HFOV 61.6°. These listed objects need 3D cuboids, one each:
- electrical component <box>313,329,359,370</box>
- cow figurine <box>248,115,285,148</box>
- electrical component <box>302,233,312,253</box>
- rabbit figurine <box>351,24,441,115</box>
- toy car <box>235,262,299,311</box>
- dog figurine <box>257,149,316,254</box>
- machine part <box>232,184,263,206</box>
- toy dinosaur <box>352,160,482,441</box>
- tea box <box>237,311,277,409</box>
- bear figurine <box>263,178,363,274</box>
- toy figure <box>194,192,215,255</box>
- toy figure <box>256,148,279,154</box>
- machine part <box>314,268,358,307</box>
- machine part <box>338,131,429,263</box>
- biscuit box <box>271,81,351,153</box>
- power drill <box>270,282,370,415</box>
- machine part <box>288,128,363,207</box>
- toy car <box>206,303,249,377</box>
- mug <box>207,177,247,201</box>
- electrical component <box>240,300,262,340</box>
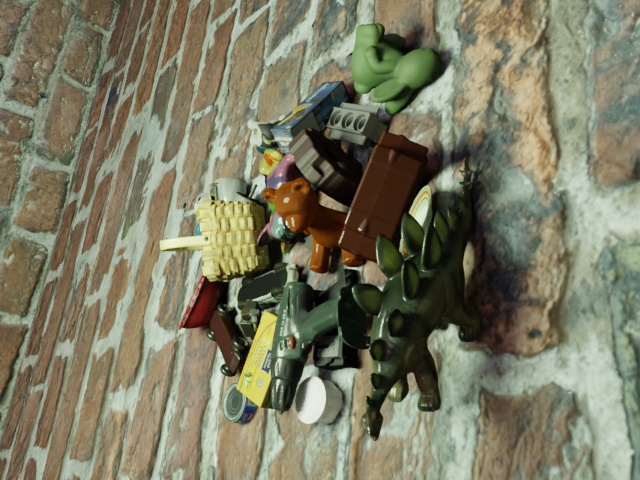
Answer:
[{"bbox_3d":[0.018,0.197,0.979,0.119,0.047,0.075,-11,64,45],"label":"electrical component"},{"bbox_3d":[-0.069,-0.241,1.203,0.098,0.167,0.068,29,125,53],"label":"cow figurine"},{"bbox_3d":[-0.002,-0.003,1.119,0.063,0.021,0.094,-58,39,11],"label":"electrical component"},{"bbox_3d":[0.144,-0.332,1.040,0.170,0.121,0.159,22,93,37],"label":"rabbit figurine"},{"bbox_3d":[-0.116,0.106,1.173,0.202,0.056,0.073,-24,49,39],"label":"toy car"},{"bbox_3d":[-0.084,-0.084,1.189,0.192,0.108,0.219,18,89,51],"label":"dog figurine"},{"bbox_3d":[-0.210,-0.029,1.331,0.079,0.079,0.243,34,100,51],"label":"machine part"},{"bbox_3d":[0.154,0.068,0.765,0.105,0.198,0.471,-4,36,37],"label":"toy dinosaur"},{"bbox_3d":[-0.090,0.238,1.068,0.098,0.068,0.169,13,81,52],"label":"tea box"},{"bbox_3d":[-0.013,-0.027,0.992,0.120,0.195,0.132,-13,66,32],"label":"bear figurine"},{"bbox_3d":[-0.288,-0.043,1.428,0.082,0.089,0.180,-25,62,25],"label":"toy figure"},{"bbox_3d":[-0.100,-0.240,1.324,0.155,0.058,0.064,2,113,48],"label":"toy figure"},{"bbox_3d":[0.020,0.109,1.028,0.139,0.039,0.084,-46,35,28],"label":"machine part"},{"bbox_3d":[0.107,-0.063,0.889,0.087,0.201,0.201,22,89,8],"label":"machine part"},{"bbox_3d":[-0.015,-0.266,1.152,0.063,0.059,0.203,9,47,42],"label":"biscuit box"},{"bbox_3d":[-0.006,0.172,0.927,0.207,0.086,0.232,-31,48,45],"label":"power drill"},{"bbox_3d":[0.020,-0.144,1.047,0.056,0.179,0.179,-46,43,22],"label":"machine part"},{"bbox_3d":[-0.208,0.226,1.222,0.089,0.053,0.202,-63,34,13],"label":"toy car"},{"bbox_3d":[-0.239,-0.102,1.383,0.081,0.109,0.107,-13,77,41],"label":"mug"},{"bbox_3d":[-0.137,0.174,1.133,0.045,0.102,0.078,2,41,13],"label":"electrical component"}]
